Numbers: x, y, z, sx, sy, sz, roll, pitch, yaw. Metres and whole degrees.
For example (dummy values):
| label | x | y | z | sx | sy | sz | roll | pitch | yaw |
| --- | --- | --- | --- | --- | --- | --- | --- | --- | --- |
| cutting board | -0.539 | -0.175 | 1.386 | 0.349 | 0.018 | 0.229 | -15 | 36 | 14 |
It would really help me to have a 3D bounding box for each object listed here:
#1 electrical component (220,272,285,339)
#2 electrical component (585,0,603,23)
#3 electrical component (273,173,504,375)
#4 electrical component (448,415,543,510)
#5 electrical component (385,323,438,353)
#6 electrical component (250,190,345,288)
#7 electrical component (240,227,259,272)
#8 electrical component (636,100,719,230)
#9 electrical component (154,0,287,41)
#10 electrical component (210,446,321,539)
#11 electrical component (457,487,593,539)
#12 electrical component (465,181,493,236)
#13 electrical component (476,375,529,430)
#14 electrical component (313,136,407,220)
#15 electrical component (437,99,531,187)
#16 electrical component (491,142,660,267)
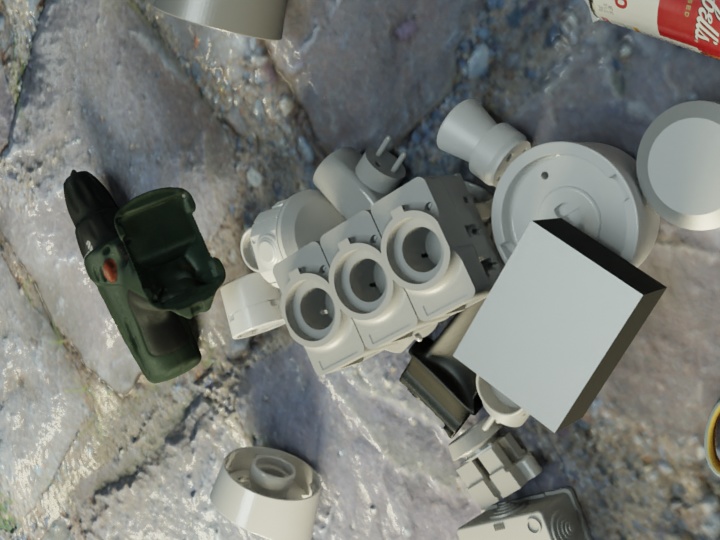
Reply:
| label | x | y | z | sx | sy | sz | roll | pitch | yaw |
| --- | --- | --- | --- | --- | --- | --- | --- | --- | --- |
| electrical component | -0.094 | 0.030 | 0.959 | 0.055 | 0.055 | 0.047 | -26 | 80 | 40 |
| electrical component | 0.154 | -0.196 | 0.718 | 0.035 | 0.035 | 0.061 | -13 | 94 | 40 |
| electrical component | 0.017 | 0.005 | 0.771 | 0.150 | 0.062 | 0.089 | -30 | 79 | 33 |
| electrical component | 0.101 | 0.146 | 0.831 | 0.066 | 0.048 | 0.055 | -41 | 81 | 37 |
| electrical component | 0.038 | 0.029 | 0.832 | 0.077 | 0.043 | 0.079 | -62 | 26 | 13 |
| electrical component | -0.047 | -0.023 | 0.892 | 0.051 | 0.080 | 0.080 | -14 | 91 | 46 |
| electrical component | -0.074 | -0.021 | 0.935 | 0.040 | 0.046 | 0.040 | 10 | 106 | 38 |
| electrical component | 0.221 | -0.067 | 0.680 | 0.080 | 0.051 | 0.080 | 10 | 106 | 38 |
| electrical component | -0.110 | -0.232 | 0.881 | 0.108 | 0.108 | 0.060 | 27 | 109 | 32 |
| electrical component | -0.084 | 0.203 | 0.963 | 0.099 | 0.099 | 0.064 | 28 | 110 | 32 |
| electrical component | 0.131 | 0.222 | 0.820 | 0.100 | 0.048 | 0.099 | -25 | 84 | 40 |
| electrical component | 0.068 | -0.034 | 0.809 | 0.078 | 0.058 | 0.057 | 33 | 120 | 38 |
| electrical component | 0.115 | 0.088 | 0.784 | 0.044 | 0.077 | 0.079 | 45 | 124 | 23 |
| electrical component | 0.011 | -0.070 | 0.856 | 0.077 | 0.044 | 0.079 | 49 | 125 | 21 |
| electrical component | 0.091 | -0.092 | 0.786 | 0.055 | 0.045 | 0.045 | 41 | 122 | 25 |
| electrical component | 0.152 | -0.037 | 0.737 | 0.108 | 0.060 | 0.108 | 10 | 107 | 36 |
